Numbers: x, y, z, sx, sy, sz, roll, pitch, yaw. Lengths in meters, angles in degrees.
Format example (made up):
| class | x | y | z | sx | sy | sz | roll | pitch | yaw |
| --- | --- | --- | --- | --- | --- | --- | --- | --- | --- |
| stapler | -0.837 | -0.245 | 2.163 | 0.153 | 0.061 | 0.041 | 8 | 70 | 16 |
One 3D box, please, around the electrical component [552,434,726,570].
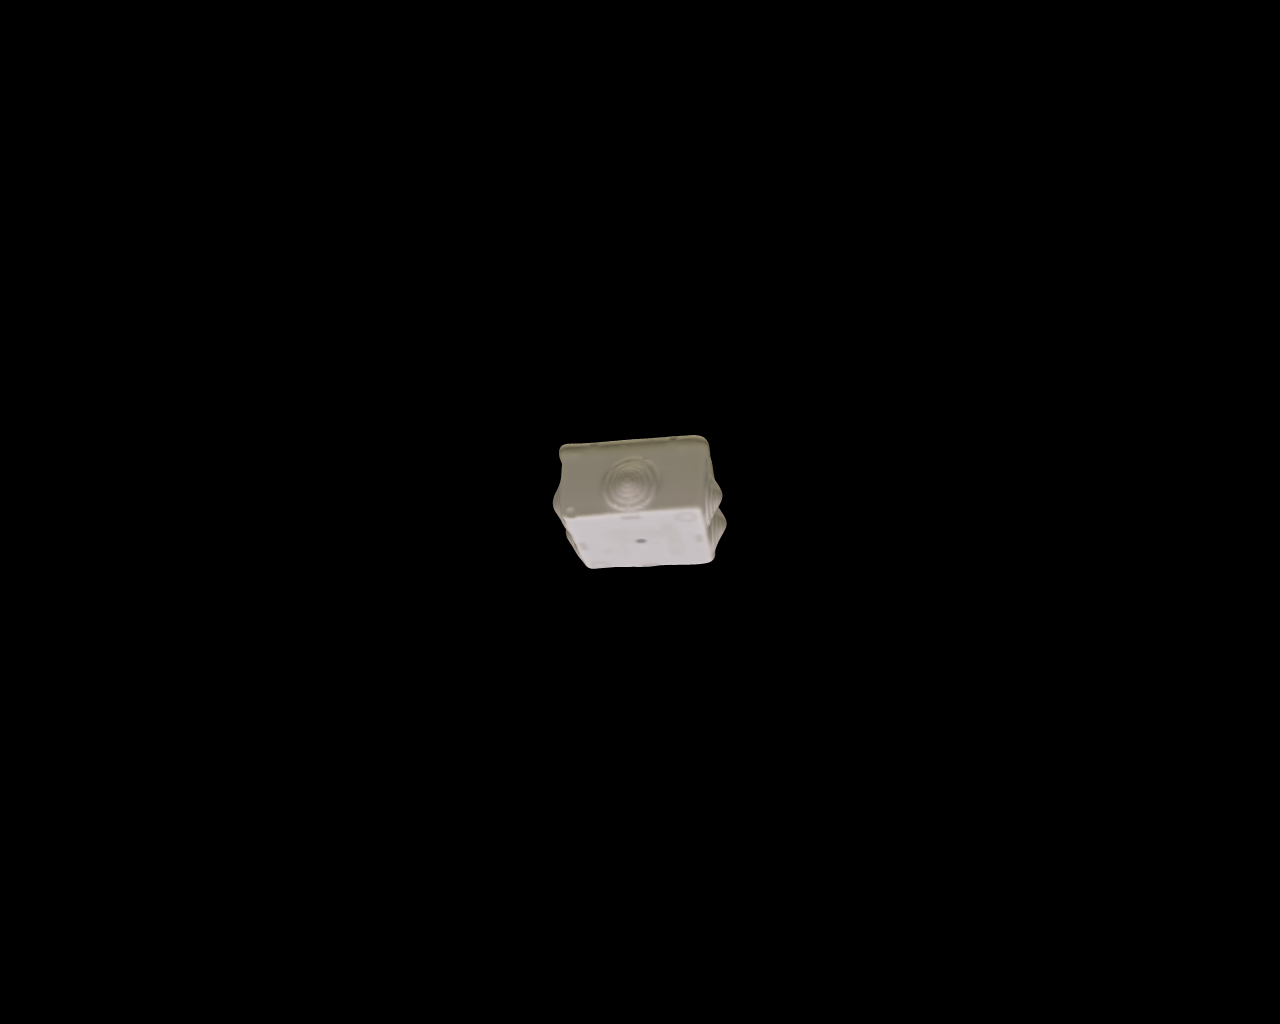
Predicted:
| class | x | y | z | sx | sy | sz | roll | pitch | yaw |
| --- | --- | --- | --- | --- | --- | --- | --- | --- | --- |
| electrical component | 0.001 | -0.003 | 0.650 | 0.100 | 0.048 | 0.099 | -3 | -26 | 7 |
